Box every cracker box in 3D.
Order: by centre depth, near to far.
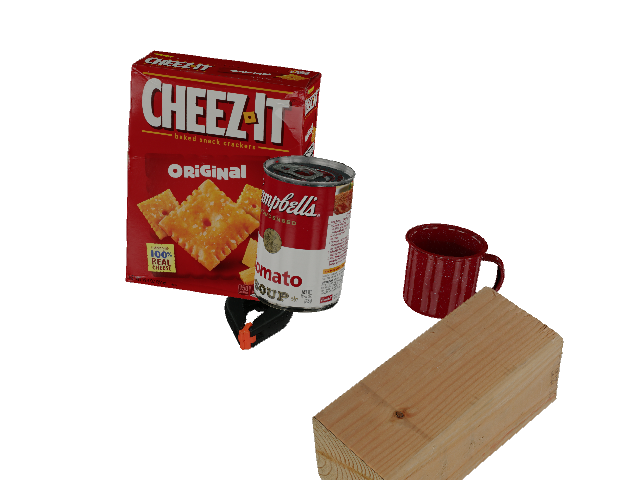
[{"bbox_3d":[-0.093,-0.056,0.991,0.164,0.214,0.072,9,22,8],"label":"cracker box"}]

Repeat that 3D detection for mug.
[{"bbox_3d":[0.150,0.037,1.213,0.117,0.081,0.093,5,25,-1],"label":"mug"}]

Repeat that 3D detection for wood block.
[{"bbox_3d":[0.101,0.141,0.903,0.205,0.090,0.091,-33,50,-26],"label":"wood block"}]

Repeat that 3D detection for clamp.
[{"bbox_3d":[-0.054,0.061,1.246,0.120,0.039,0.171,-3,40,9],"label":"clamp"}]

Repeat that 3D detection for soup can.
[{"bbox_3d":[-0.013,-0.006,0.797,0.068,0.102,0.068,6,20,-2],"label":"soup can"}]
